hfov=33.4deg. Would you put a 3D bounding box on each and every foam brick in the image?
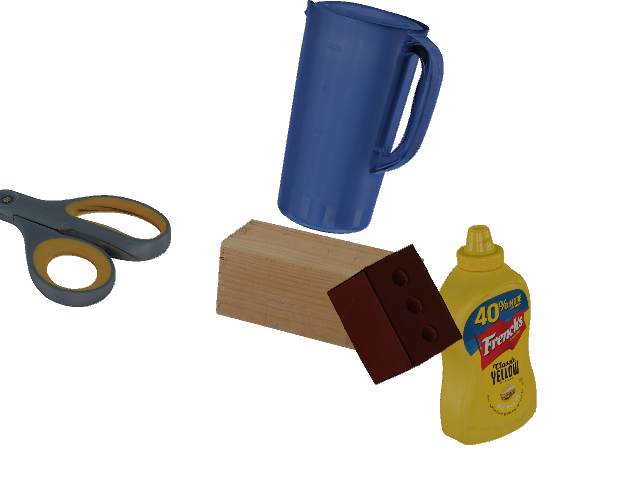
[{"bbox_3d":[0.052,0.053,0.755,0.052,0.078,0.051,-25,-6,-39],"label":"foam brick"}]

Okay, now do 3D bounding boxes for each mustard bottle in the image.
[{"bbox_3d":[0.146,0.079,0.949,0.096,0.191,0.058,-17,21,-30],"label":"mustard bottle"}]

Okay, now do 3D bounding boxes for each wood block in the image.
[{"bbox_3d":[-0.002,0.051,1.177,0.206,0.091,0.090,13,23,17],"label":"wood block"}]

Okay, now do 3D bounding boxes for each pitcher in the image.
[{"bbox_3d":[0.035,-0.131,1.162,0.145,0.243,0.149,10,19,-8],"label":"pitcher"}]

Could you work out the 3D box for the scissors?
[{"bbox_3d":[-0.193,-0.007,0.654,0.202,0.016,0.096,9,44,9],"label":"scissors"}]
